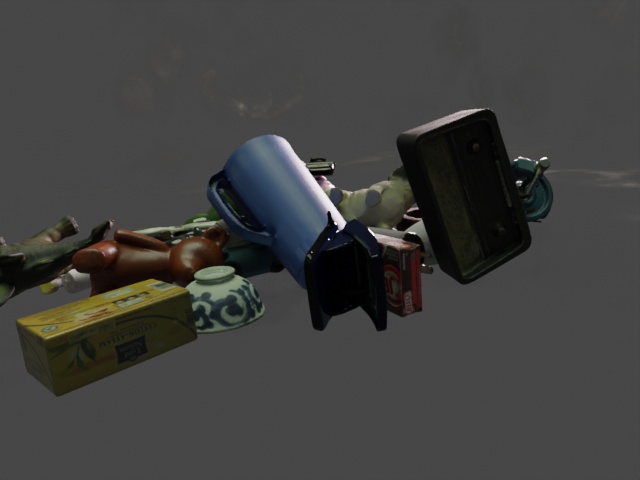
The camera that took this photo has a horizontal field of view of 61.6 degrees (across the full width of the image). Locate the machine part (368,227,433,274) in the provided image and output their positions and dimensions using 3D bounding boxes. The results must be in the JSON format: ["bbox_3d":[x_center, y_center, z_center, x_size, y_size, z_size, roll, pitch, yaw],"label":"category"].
[{"bbox_3d":[0.076,0.016,0.848,0.079,0.079,0.243,-17,19,-40],"label":"machine part"}]

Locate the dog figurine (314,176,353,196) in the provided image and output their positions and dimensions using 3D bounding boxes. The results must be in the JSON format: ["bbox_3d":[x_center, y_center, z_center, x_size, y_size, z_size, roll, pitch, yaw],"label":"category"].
[{"bbox_3d":[-0.011,-0.080,1.229,0.192,0.108,0.219,-7,16,-12],"label":"dog figurine"}]

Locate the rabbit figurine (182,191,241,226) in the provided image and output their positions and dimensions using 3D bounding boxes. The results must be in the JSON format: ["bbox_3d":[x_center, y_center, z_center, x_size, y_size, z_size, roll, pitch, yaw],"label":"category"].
[{"bbox_3d":[-0.215,-0.044,1.135,0.170,0.121,0.159,-17,17,14],"label":"rabbit figurine"}]

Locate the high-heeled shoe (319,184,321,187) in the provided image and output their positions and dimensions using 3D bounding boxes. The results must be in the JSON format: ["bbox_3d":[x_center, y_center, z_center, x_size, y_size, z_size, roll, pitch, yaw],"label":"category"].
[{"bbox_3d":[-0.019,-0.096,1.034,0.086,0.145,0.249,33,36,-6],"label":"high-heeled shoe"}]

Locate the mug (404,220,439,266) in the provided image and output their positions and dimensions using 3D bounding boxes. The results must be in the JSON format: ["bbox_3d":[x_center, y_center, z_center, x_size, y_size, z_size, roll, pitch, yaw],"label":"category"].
[{"bbox_3d":[0.174,-0.001,0.885,0.107,0.080,0.110,-20,23,-23],"label":"mug"}]

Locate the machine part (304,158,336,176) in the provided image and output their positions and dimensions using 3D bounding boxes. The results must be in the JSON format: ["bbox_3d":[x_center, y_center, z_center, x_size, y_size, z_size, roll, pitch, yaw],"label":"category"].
[{"bbox_3d":[-0.006,-0.176,1.312,0.084,0.039,0.139,-10,15,-2],"label":"machine part"}]

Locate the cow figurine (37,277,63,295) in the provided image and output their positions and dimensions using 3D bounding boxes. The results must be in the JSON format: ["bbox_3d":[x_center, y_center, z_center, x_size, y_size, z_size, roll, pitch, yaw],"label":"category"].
[{"bbox_3d":[-0.491,0.046,0.952,0.168,0.068,0.098,6,12,27],"label":"cow figurine"}]

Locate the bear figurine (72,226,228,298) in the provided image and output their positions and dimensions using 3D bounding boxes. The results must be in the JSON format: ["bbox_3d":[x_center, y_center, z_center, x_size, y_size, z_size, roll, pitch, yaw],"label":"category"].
[{"bbox_3d":[-0.226,0.047,0.763,0.196,0.120,0.132,-1,17,-6],"label":"bear figurine"}]

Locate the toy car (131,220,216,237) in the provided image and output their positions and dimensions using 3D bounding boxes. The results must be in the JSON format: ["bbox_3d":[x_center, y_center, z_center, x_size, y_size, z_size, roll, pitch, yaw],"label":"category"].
[{"bbox_3d":[-0.273,0.007,1.021,0.202,0.073,0.056,-8,13,-14],"label":"toy car"}]

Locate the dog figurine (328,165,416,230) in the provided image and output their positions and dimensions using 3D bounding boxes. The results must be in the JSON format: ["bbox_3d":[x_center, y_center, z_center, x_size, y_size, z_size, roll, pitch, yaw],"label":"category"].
[{"bbox_3d":[0.097,-0.069,0.987,0.173,0.121,0.190,5,28,29],"label":"dog figurine"}]

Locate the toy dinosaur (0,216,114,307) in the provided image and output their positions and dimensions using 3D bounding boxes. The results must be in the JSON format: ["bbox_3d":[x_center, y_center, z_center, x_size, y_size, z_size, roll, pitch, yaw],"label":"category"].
[{"bbox_3d":[-0.518,0.058,0.784,0.472,0.105,0.198,-20,10,8],"label":"toy dinosaur"}]

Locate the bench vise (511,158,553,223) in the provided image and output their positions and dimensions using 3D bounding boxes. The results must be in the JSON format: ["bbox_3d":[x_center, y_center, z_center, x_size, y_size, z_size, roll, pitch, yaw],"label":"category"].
[{"bbox_3d":[0.363,-0.104,1.050,0.224,0.129,0.240,21,-17,3],"label":"bench vise"}]

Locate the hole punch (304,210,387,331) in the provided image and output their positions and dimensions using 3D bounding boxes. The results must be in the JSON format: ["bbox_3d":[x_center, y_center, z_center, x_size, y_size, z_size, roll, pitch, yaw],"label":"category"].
[{"bbox_3d":[0.042,0.042,0.659,0.092,0.142,0.116,-3,27,17],"label":"hole punch"}]

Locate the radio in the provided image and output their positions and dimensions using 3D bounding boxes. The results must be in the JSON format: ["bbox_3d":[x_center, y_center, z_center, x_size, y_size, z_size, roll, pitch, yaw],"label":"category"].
[{"bbox_3d":[0.210,-0.065,0.773,0.131,0.229,0.073,-25,19,-8],"label":"radio"}]

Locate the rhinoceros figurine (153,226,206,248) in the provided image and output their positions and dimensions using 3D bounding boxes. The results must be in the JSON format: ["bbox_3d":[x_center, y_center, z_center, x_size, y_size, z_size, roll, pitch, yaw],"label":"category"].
[{"bbox_3d":[-0.275,0.029,0.935,0.190,0.073,0.112,-19,-3,-20],"label":"rhinoceros figurine"}]

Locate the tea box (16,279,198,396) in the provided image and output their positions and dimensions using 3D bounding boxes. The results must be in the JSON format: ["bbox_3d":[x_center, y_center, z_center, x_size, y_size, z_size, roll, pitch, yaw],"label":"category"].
[{"bbox_3d":[-0.241,0.104,0.620,0.169,0.068,0.098,-19,18,-41],"label":"tea box"}]

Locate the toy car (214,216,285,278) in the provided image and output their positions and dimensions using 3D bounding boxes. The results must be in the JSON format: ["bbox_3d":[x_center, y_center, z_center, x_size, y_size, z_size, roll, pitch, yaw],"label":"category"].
[{"bbox_3d":[-0.135,0.011,0.900,0.162,0.102,0.109,-13,16,-23],"label":"toy car"}]

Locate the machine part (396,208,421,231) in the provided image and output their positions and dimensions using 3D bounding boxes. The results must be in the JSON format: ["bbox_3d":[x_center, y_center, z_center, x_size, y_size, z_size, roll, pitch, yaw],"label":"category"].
[{"bbox_3d":[0.230,-0.027,1.023,0.179,0.056,0.179,-4,13,1],"label":"machine part"}]
